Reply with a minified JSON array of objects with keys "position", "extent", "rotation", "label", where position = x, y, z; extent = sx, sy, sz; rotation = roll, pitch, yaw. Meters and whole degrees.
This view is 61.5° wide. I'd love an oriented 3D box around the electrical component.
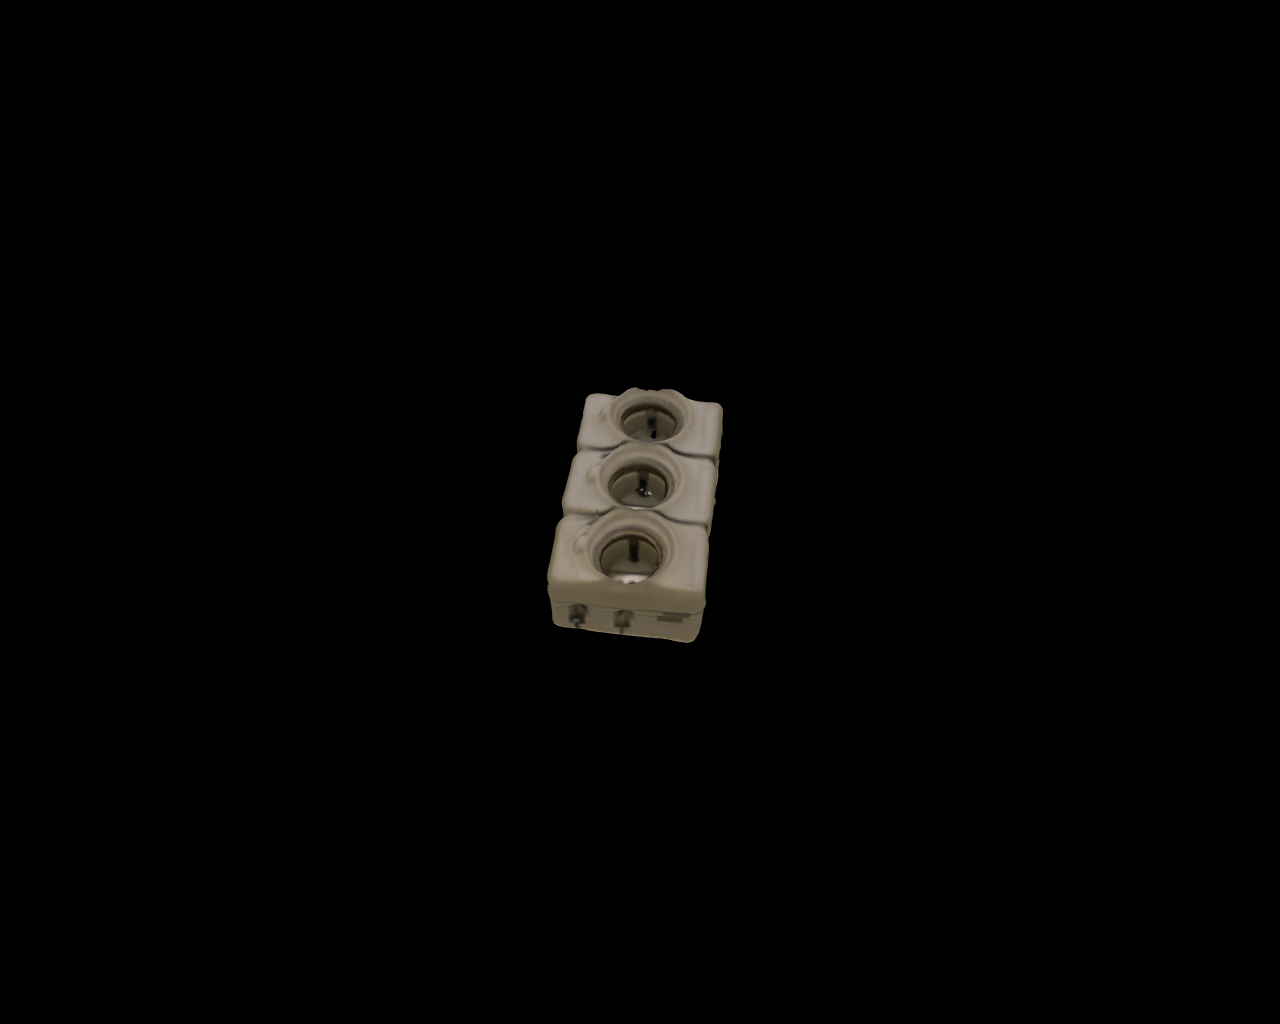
[{"position":[0.001,-0.003,0.650],"extent":[0.089,0.150,0.061],"rotation":[5,-39,5],"label":"electrical component"}]
